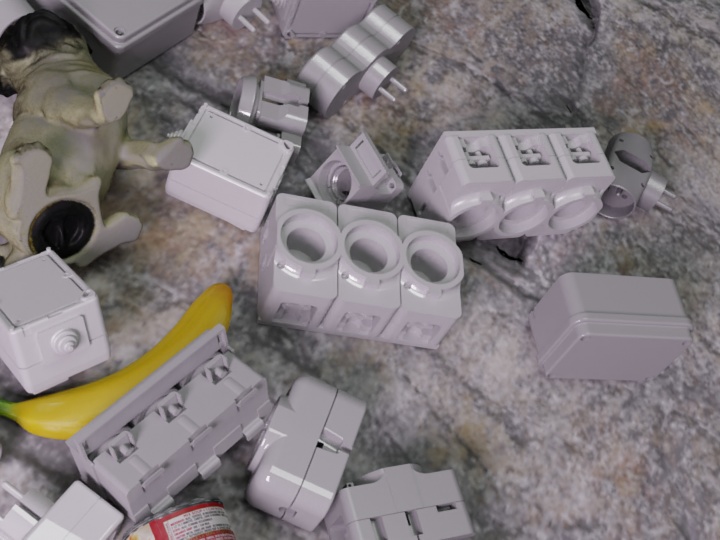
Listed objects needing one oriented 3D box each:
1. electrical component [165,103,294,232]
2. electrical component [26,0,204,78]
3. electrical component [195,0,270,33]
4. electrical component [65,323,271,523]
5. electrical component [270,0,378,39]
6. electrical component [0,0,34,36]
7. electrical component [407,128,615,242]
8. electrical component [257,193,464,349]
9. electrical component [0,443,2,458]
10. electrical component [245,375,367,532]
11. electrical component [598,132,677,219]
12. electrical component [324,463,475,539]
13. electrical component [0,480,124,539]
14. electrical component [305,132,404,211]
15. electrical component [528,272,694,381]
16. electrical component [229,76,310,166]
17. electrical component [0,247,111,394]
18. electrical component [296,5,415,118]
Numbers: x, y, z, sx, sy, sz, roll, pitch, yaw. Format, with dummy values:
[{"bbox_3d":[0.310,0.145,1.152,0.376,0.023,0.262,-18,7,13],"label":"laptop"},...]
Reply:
[{"bbox_3d":[-0.111,-0.081,0.857,0.096,0.061,0.061,24,53,-5],"label":"electrical component"},{"bbox_3d":[-0.210,-0.231,0.920,0.109,0.056,0.109,40,53,7],"label":"electrical component"},{"bbox_3d":[-0.116,-0.246,0.974,0.079,0.044,0.077,44,54,9],"label":"electrical component"},{"bbox_3d":[-0.121,0.104,0.708,0.063,0.078,0.121,33,57,29],"label":"electrical component"},{"bbox_3d":[-0.041,-0.258,1.001,0.096,0.061,0.061,-5,60,-24],"label":"electrical component"},{"bbox_3d":[-0.303,-0.221,0.886,0.043,0.043,0.081,-33,74,-34],"label":"electrical component"},{"bbox_3d":[0.131,-0.069,0.926,0.150,0.089,0.061,-5,60,-24],"label":"electrical component"},{"bbox_3d":[0.000,0.000,0.847,0.150,0.061,0.089,9,56,-16],"label":"electrical component"},{"bbox_3d":[-0.262,0.114,0.681,0.055,0.048,0.066,29,52,8],"label":"electrical component"},{"bbox_3d":[-0.041,0.125,0.753,0.059,0.053,0.095,25,53,-4],"label":"electrical component"},{"bbox_3d":[0.262,-0.081,1.014,0.079,0.043,0.077,29,53,-2],"label":"electrical component"},{"bbox_3d":[0.025,0.172,0.751,0.089,0.050,0.055,-5,61,-24],"label":"electrical component"},{"bbox_3d":[-0.200,0.162,0.671,0.077,0.047,0.065,36,53,4],"label":"electrical component"},{"bbox_3d":[-0.002,-0.071,0.889,0.064,0.081,0.042,-1,56,-48],"label":"electrical component"},{"bbox_3d":[0.206,0.049,0.885,0.113,0.078,0.057,4,54,-19],"label":"electrical component"},{"bbox_3d":[-0.079,-0.130,0.905,0.057,0.058,0.078,14,54,-16],"label":"electrical component"},{"bbox_3d":[-0.211,0.038,0.721,0.062,0.061,0.096,-25,38,-28],"label":"electrical component"},{"bbox_3d":[0.010,-0.180,0.975,0.074,0.052,0.138,40,53,7],"label":"electrical component"}]
